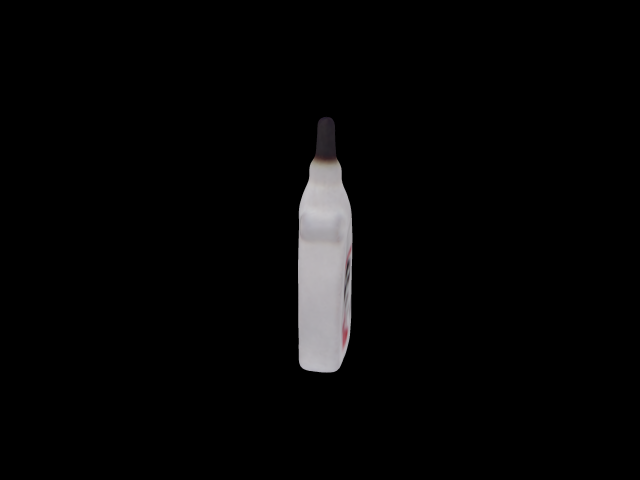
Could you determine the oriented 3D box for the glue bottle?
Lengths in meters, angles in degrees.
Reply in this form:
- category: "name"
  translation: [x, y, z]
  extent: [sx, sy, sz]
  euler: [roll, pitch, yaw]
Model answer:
- category: "glue bottle"
  translation: [0.004, 0.001, 0.400]
  extent: [0.037, 0.173, 0.078]
  euler: [2, 24, 5]
